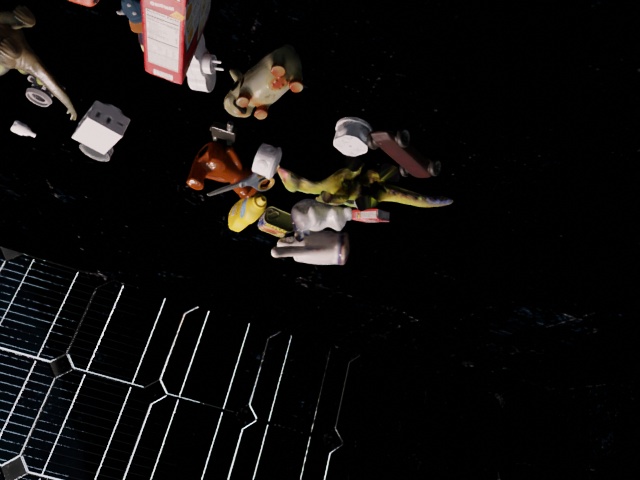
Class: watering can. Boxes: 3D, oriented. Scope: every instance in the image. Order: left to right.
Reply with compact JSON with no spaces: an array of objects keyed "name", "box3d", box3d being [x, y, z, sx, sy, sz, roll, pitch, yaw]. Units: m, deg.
[{"name":"watering can","box3d":[-0.020,0.024,1.512,0.224,0.103,0.349,4,7,5]}]

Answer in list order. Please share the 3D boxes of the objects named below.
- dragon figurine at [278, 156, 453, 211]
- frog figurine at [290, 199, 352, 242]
[{"name":"dragon figurine","box3d":[0.095,-0.118,1.281,0.409,0.123,0.242,13,-5,-12]},{"name":"frog figurine","box3d":[0.004,-0.071,1.414,0.158,0.124,0.137,-25,-12,17]}]
